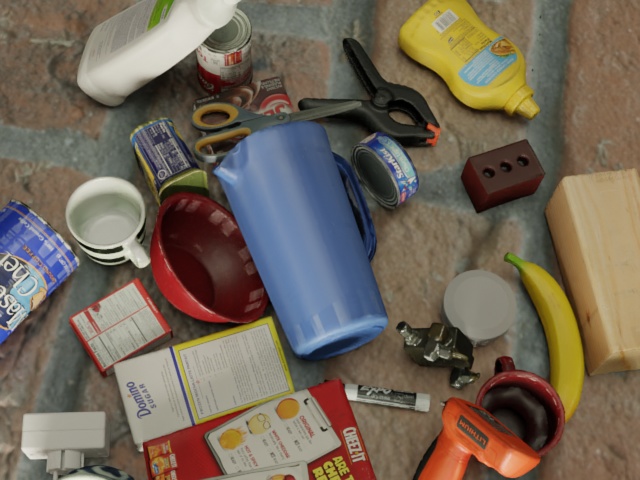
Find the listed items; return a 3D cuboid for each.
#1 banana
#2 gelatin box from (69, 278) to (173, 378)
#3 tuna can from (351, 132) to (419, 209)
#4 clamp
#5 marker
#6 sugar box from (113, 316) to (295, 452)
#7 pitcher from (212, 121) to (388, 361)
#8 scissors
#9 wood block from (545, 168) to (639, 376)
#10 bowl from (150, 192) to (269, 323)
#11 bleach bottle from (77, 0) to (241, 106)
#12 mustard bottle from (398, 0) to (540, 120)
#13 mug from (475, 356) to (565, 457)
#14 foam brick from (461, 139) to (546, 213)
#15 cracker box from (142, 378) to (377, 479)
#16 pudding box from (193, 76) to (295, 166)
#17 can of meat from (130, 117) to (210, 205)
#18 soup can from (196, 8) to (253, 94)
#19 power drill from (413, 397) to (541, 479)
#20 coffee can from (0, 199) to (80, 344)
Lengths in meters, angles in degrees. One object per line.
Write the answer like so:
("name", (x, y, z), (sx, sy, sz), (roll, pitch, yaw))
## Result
("banana", (0.256, 0.105, 1.175), (0.069, 0.037, 0.198), (-5, 65, -22))
("gelatin box", (-0.216, 0.096, 1.159), (0.089, 0.030, 0.073), (-31, 74, -15))
("tuna can", (0.074, -0.081, 1.223), (0.033, 0.086, 0.086), (-34, 73, -18))
("clamp", (0.071, -0.173, 1.288), (0.171, 0.039, 0.120), (23, 73, 2))
("marker", (0.058, 0.167, 1.151), (0.121, 0.020, 0.020), (8, 66, 0))
("sugar box", (-0.121, 0.153, 1.133), (0.176, 0.048, 0.093), (-17, 69, -7))
("pitcher", (-0.008, 0.001, 1.168), (0.149, 0.145, 0.243), (-21, 73, 1))
("scissors", (-0.061, -0.146, 1.227), (0.201, 0.016, 0.096), (-26, 54, -18))
("wood block", (0.325, 0.035, 1.186), (0.090, 0.091, 0.206), (-7, 68, -6))
("bowl", (-0.129, 0.030, 1.152), (0.055, 0.161, 0.162), (-36, 67, 30))
("bleach bottle", (-0.173, -0.234, 1.194), (0.068, 0.251, 0.102), (29, 60, -36))
("mustard bottle", (0.192, -0.215, 1.302), (0.096, 0.058, 0.192), (-41, 75, -18))
("mug", (0.198, 0.180, 1.120), (0.093, 0.081, 0.117), (-6, 67, -6))
("foam brick", (0.212, -0.075, 1.247), (0.078, 0.051, 0.053), (-19, 69, -11))
("cracker box", (-0.053, 0.249, 1.048), (0.213, 0.072, 0.164), (-18, 50, -3))
("pudding box", (-0.084, -0.136, 1.261), (0.113, 0.039, 0.090), (-19, 69, -11))
("can of meat", (-0.169, -0.078, 1.199), (0.057, 0.102, 0.084), (-27, 69, -13))
("soup can", (-0.113, -0.222, 1.262), (0.068, 0.102, 0.068), (1, 67, -3))
("power drill", (0.127, 0.261, 1.021), (0.188, 0.057, 0.185), (-57, 44, 6))
("coffee can", (-0.341, 0.041, 1.135), (0.103, 0.103, 0.140), (38, 69, 12))
